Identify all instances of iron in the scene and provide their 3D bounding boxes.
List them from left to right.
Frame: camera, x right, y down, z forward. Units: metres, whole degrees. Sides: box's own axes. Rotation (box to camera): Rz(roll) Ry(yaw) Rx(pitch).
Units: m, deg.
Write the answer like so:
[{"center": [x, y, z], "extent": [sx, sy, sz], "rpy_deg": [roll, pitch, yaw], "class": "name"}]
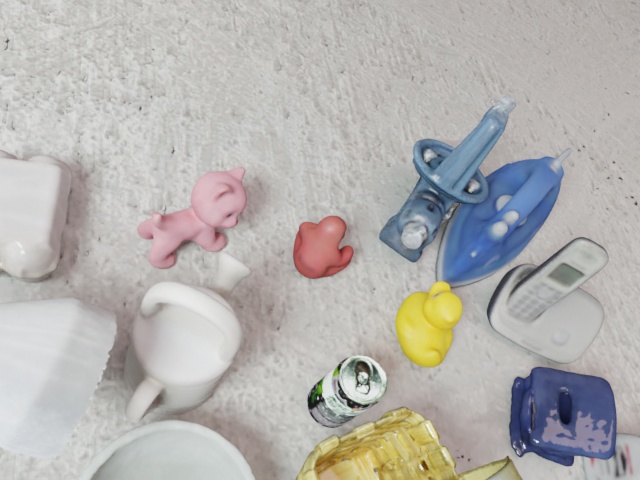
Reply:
[{"center": [0.266, -0.036, 0.808], "extent": [0.118, 0.141, 0.259], "rpy_deg": [43, 55, 6], "class": "iron"}]

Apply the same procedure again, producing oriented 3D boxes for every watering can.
[{"center": [-0.125, 0.086, 0.541], "extent": [0.101, 0.194, 0.173], "rpy_deg": [14, 57, -15], "class": "watering can"}]

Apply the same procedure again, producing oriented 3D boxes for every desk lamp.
[{"center": [-0.275, 0.102, 0.456], "extent": [0.203, 0.213, 0.118], "rpy_deg": [18, 56, -12], "class": "desk lamp"}]

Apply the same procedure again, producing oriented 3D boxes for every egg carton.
[{"center": [-0.323, -0.027, 0.599], "extent": [0.107, 0.069, 0.150], "rpy_deg": [5, 60, -20], "class": "egg carton"}]

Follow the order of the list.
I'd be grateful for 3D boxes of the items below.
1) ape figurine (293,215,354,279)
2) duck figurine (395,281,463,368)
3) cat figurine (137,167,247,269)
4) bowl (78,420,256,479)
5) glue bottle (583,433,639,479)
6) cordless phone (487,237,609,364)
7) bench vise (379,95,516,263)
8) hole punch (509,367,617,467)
[{"center": [0.006, 0.003, 0.707], "extent": [0.078, 0.092, 0.076], "rpy_deg": [47, 55, 8], "class": "ape figurine"}, {"center": [0.143, 0.101, 0.712], "extent": [0.078, 0.086, 0.104], "rpy_deg": [16, 57, -13], "class": "duck figurine"}, {"center": [-0.137, -0.034, 0.652], "extent": [0.128, 0.117, 0.067], "rpy_deg": [-22, 72, -31], "class": "cat figurine"}, {"center": [-0.140, 0.253, 0.511], "extent": [0.168, 0.074, 0.167], "rpy_deg": [11, 58, -17], "class": "bowl"}, {"center": [0.381, 0.257, 0.668], "extent": [0.037, 0.173, 0.078], "rpy_deg": [11, 58, -16], "class": "glue bottle"}, {"center": [0.321, 0.076, 0.740], "extent": [0.148, 0.185, 0.094], "rpy_deg": [26, 55, -7], "class": "cordless phone"}, {"center": [0.177, -0.073, 0.745], "extent": [0.122, 0.219, 0.207], "rpy_deg": [20, 56, -11], "class": "bench vise"}, {"center": [0.297, 0.217, 0.706], "extent": [0.101, 0.091, 0.109], "rpy_deg": [22, 55, -10], "class": "hole punch"}]
